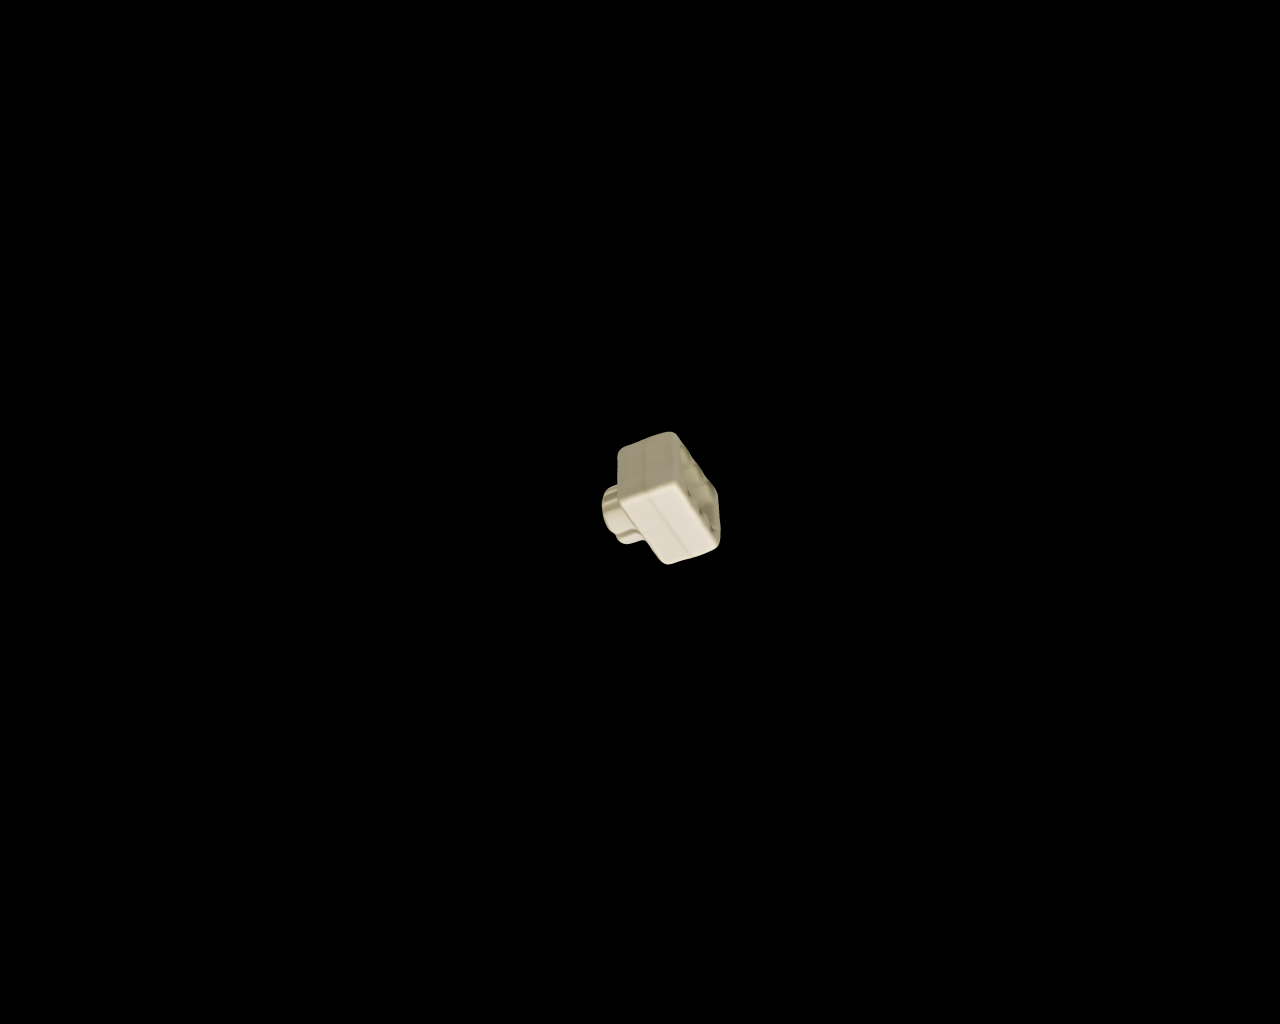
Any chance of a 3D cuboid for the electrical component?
[{"bbox_3d":[0.001,-0.003,0.650,0.076,0.047,0.065,-19,-46,19],"label":"electrical component"}]
